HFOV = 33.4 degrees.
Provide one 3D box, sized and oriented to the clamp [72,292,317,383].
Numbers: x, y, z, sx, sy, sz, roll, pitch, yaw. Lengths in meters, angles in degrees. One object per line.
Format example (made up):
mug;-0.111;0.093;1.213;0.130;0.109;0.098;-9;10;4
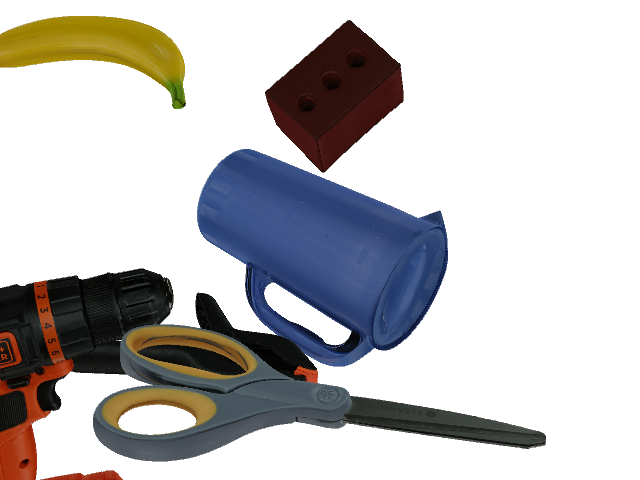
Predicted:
clamp;-0.081;0.089;0.865;0.210;0.036;0.164;10;21;31

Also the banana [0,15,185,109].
banana;-0.191;-0.159;0.891;0.198;0.069;0.037;13;-39;18

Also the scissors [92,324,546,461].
scissors;-0.012;0.081;0.468;0.202;0.016;0.096;16;33;23

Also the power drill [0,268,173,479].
power drill;-0.174;0.113;0.695;0.184;0.188;0.057;-12;25;-8

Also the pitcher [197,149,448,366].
pitcher;-0.009;0.008;1.063;0.243;0.145;0.149;27;28;27

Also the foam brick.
foam brick;0.010;-0.096;0.715;0.053;0.078;0.051;45;-8;18
